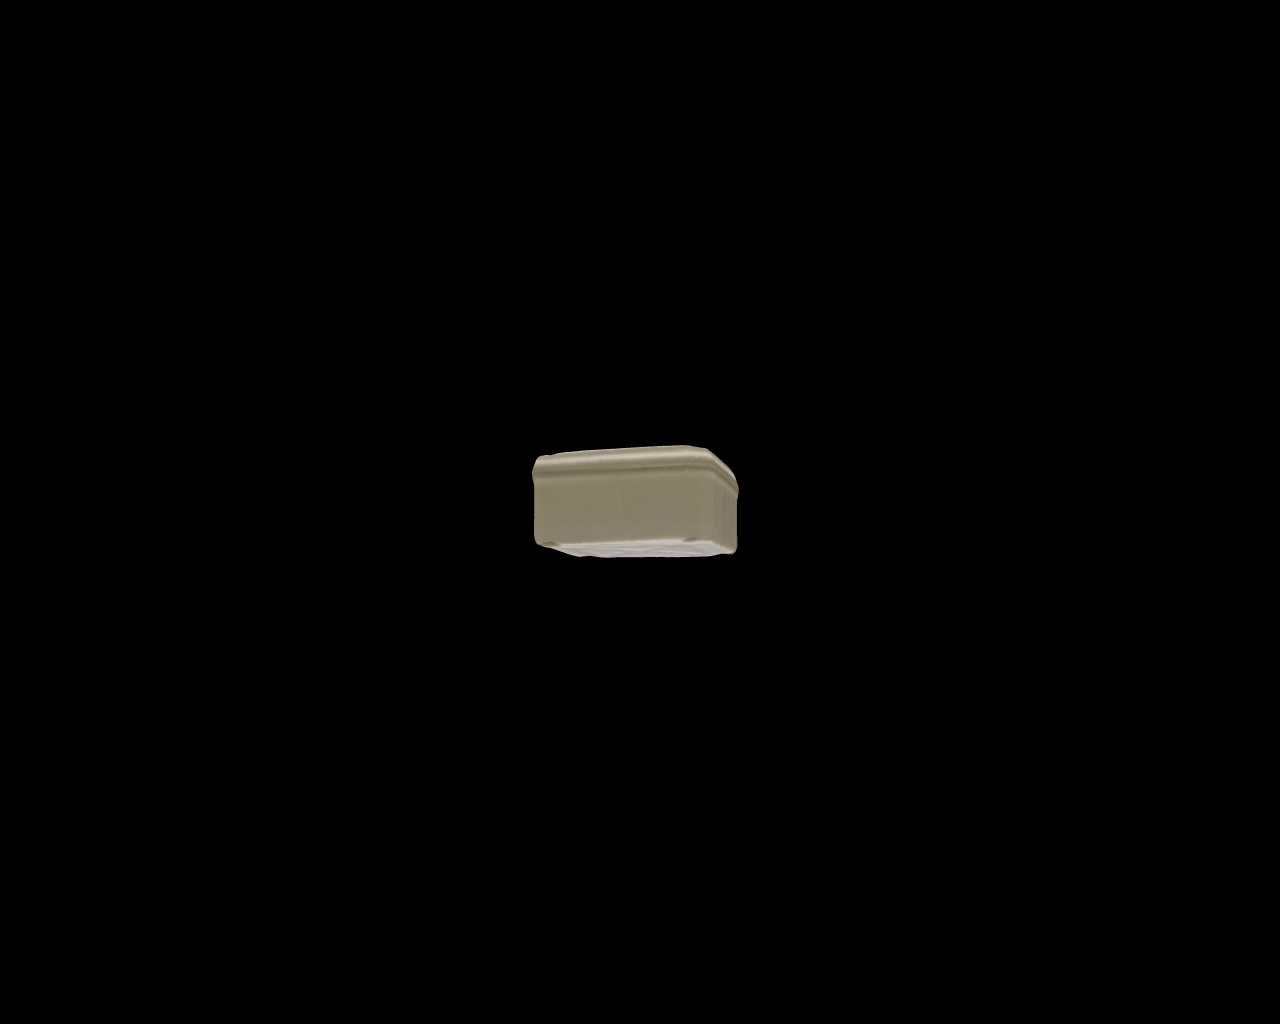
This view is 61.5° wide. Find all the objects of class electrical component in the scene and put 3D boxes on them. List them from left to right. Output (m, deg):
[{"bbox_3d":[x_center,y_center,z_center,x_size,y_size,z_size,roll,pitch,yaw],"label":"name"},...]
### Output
[{"bbox_3d":[0.001,-0.003,0.650,0.109,0.056,0.108,-2,-7,14],"label":"electrical component"}]
